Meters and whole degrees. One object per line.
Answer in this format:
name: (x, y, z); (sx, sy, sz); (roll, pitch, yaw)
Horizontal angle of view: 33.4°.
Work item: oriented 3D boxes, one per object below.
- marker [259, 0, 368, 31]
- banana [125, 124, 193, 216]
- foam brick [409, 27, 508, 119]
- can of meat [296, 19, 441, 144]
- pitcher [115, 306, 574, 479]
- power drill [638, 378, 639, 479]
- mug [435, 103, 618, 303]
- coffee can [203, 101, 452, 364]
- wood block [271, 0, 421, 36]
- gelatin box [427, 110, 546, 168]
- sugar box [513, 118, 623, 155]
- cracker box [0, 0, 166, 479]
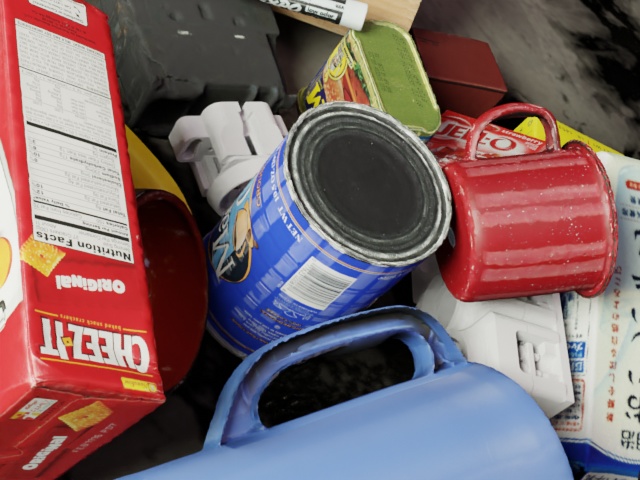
marker: (-0.028, -0.165, 0.713); (0.121, 0.020, 0.020); (15, 51, -4)
banana: (-0.147, -0.073, 0.643); (0.198, 0.037, 0.069); (46, 4, -3)
foam brick: (0.095, -0.125, 0.834); (0.078, 0.051, 0.053); (5, 55, -29)
can of meat: (0.034, -0.091, 0.750); (0.057, 0.084, 0.102); (0, 60, -32)
pitcher: (-0.003, 0.138, 0.536); (0.242, 0.145, 0.149); (-9, 37, -32)
power drill: (0.237, 0.177, 0.644); (0.184, 0.057, 0.187); (16, 87, -28)
mug: (0.112, -0.020, 0.612); (0.081, 0.093, 0.117); (-6, 100, -10)
coffee can: (-0.004, 0.001, 0.619); (0.102, 0.141, 0.103); (15, 56, -22)
wood block: (-0.019, -0.226, 0.779); (0.206, 0.091, 0.090); (19, 50, -3)
gelatin box: (0.111, -0.060, 0.784); (0.089, 0.030, 0.073); (23, 41, 29)
sugar box: (0.188, -0.008, 0.812); (0.093, 0.048, 0.176); (22, 49, -17)
cracker box: (-0.155, 0.009, 0.503); (0.072, 0.164, 0.214); (15, 50, -41)
